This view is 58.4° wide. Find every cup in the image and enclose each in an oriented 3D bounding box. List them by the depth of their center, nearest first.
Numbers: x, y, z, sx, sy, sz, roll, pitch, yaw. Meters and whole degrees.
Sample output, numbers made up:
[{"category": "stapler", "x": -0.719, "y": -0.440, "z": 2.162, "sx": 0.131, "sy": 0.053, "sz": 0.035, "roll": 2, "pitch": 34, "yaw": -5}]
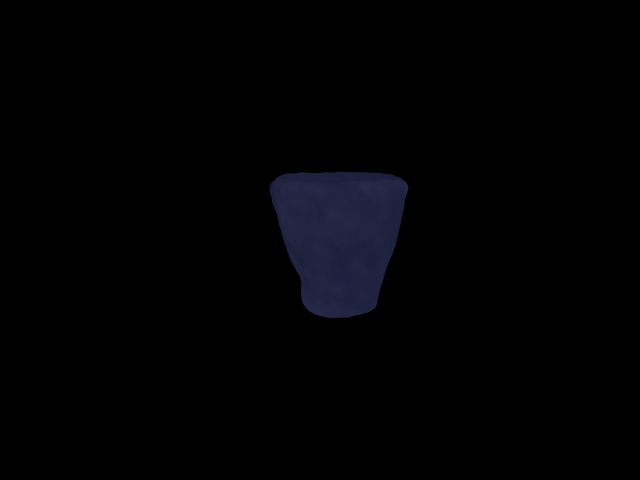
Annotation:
[{"category": "cup", "x": 0.004, "y": 0.001, "z": 0.400, "sx": 0.092, "sy": 0.095, "sz": 0.117, "roll": -10, "pitch": 14, "yaw": -42}]
